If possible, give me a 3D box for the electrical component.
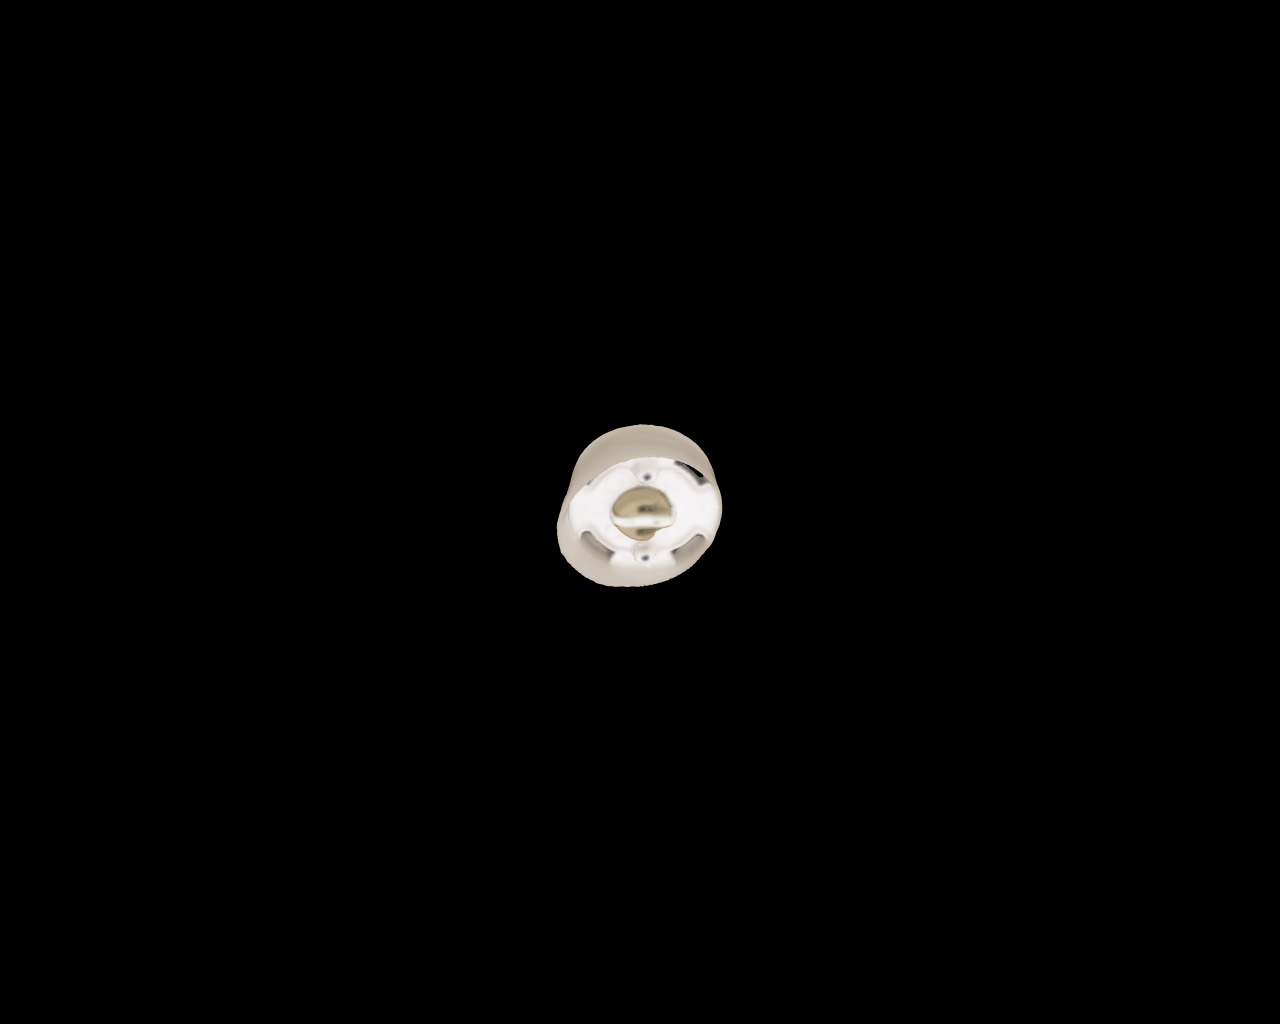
[{"bbox_3d":[0.001,-0.003,0.650,0.099,0.099,0.064,0,36,0],"label":"electrical component"}]
